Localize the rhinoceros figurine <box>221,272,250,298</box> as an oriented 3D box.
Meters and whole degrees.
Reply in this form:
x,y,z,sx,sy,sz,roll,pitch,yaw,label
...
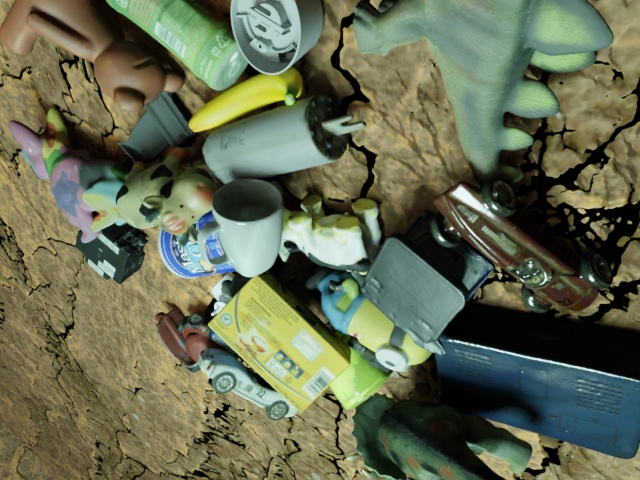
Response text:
x,y,z,sx,sy,sz,roll,pitch,yaw,label
-0.071,0.121,0.798,0.112,0.073,0.190,6,126,62,rhinoceros figurine

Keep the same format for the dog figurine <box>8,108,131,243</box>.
x,y,z,sx,sy,sz,roll,pitch,yaw,label
-0.377,-0.114,0.841,0.191,0.108,0.219,-26,102,44,dog figurine

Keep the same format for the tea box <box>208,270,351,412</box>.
x,y,z,sx,sy,sz,roll,pitch,yaw,label
-0.051,0.129,0.711,0.098,0.068,0.169,-44,90,7,tea box

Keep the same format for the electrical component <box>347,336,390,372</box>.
x,y,z,sx,sy,sz,roll,pitch,yaw,label
0.089,0.148,0.739,0.094,0.063,0.021,31,147,10,electrical component

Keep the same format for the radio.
x,y,z,sx,sy,sz,roll,pitch,yaw,label
0.256,0.159,0.629,0.230,0.073,0.130,9,127,32,radio

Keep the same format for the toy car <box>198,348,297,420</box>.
x,y,z,sx,sy,sz,roll,pitch,yaw,label
-0.120,0.242,0.910,0.201,0.056,0.074,38,177,-28,toy car

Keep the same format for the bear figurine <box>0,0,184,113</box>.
x,y,z,sx,sy,sz,roll,pitch,yaw,label
-0.281,-0.235,0.678,0.195,0.120,0.132,49,139,-14,bear figurine

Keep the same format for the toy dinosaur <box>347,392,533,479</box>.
x,y,z,sx,sy,sz,roll,pitch,yaw,label
0.133,0.258,0.678,0.192,0.131,0.404,19,157,7,toy dinosaur

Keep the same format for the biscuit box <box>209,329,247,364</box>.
x,y,z,sx,sy,sz,roll,pitch,yaw,label
-0.086,0.180,0.887,0.203,0.063,0.059,31,135,12,biscuit box

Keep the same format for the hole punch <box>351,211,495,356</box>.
x,y,z,sx,sy,sz,roll,pitch,yaw,label
0.120,0.043,0.613,0.142,0.092,0.115,40,135,13,hole punch

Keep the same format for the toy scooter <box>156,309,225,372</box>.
x,y,z,sx,sy,sz,roll,pitch,yaw,label
-0.236,0.175,0.981,0.135,0.075,0.184,52,139,-9,toy scooter

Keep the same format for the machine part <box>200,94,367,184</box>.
x,y,z,sx,sy,sz,roll,pitch,yaw,label
-0.056,-0.114,0.635,0.243,0.079,0.079,-6,118,38,machine part

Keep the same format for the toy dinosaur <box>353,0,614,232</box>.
x,y,z,sx,sy,sz,roll,pitch,yaw,label
0.131,-0.191,0.433,0.199,0.105,0.470,9,137,24,toy dinosaur

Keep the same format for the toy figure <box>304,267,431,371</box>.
x,y,z,sx,sy,sz,roll,pitch,yaw,label
0.066,0.094,0.697,0.180,0.082,0.089,38,105,25,toy figure

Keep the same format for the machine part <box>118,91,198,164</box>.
x,y,z,sx,sy,sz,roll,pitch,yaw,label
-0.230,-0.149,0.759,0.139,0.039,0.084,-23,113,41,machine part

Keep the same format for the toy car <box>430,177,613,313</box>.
x,y,z,sx,sy,sz,roll,pitch,yaw,label
0.200,0.013,0.540,0.202,0.053,0.089,33,144,-18,toy car

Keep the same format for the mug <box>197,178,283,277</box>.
x,y,z,sx,sy,sz,roll,pitch,yaw,label
-0.091,-0.002,0.640,0.081,0.109,0.107,32,142,30,mug

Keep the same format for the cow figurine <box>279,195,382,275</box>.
x,y,z,sx,sy,sz,roll,pitch,yaw,label
-0.001,-0.003,0.692,0.168,0.068,0.098,6,131,33,cow figurine

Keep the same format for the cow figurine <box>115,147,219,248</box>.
x,y,z,sx,sy,sz,roll,pitch,yaw,label
-0.205,-0.054,0.711,0.195,0.127,0.085,-5,143,43,cow figurine

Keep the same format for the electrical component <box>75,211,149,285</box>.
x,y,z,sx,sy,sz,roll,pitch,yaw,label
-0.376,0.012,0.966,0.115,0.058,0.134,42,136,3,electrical component
